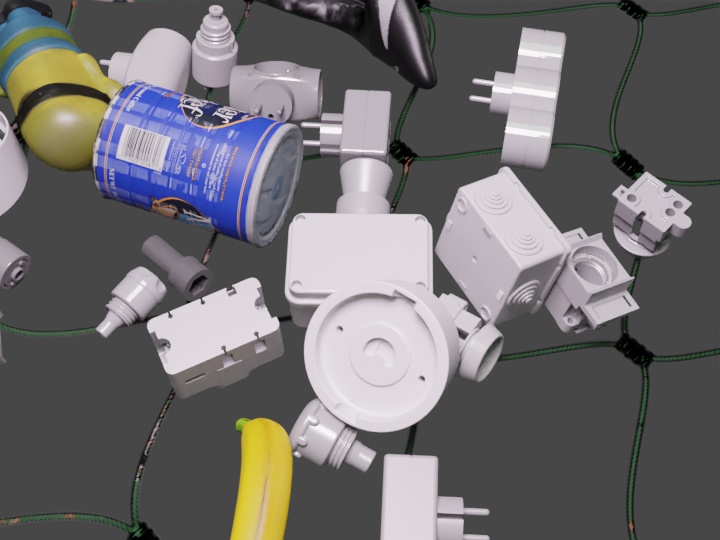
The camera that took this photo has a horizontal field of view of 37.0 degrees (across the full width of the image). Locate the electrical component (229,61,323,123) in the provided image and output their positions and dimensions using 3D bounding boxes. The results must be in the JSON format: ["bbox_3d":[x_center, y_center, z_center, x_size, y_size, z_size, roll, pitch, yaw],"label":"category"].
[{"bbox_3d":[-0.074,-0.148,0.927,0.077,0.044,0.079,3,26,3],"label":"electrical component"}]

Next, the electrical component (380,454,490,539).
[{"bbox_3d":[0.053,0.177,0.754,0.076,0.047,0.083,2,61,2],"label":"electrical component"}]

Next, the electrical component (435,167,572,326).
[{"bbox_3d":[0.107,-0.015,0.831,0.048,0.099,0.099,-21,62,-25],"label":"electrical component"}]

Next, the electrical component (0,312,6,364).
[{"bbox_3d":[-0.317,0.033,0.800,0.063,0.121,0.078,-13,62,-3],"label":"electrical component"}]

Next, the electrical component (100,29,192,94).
[{"bbox_3d":[-0.197,-0.173,0.955,0.079,0.043,0.077,8,63,10],"label":"electrical component"}]

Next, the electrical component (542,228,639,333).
[{"bbox_3d":[0.171,0.012,0.832,0.042,0.063,0.081,-17,61,-25],"label":"electrical component"}]

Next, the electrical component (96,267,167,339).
[{"bbox_3d":[-0.184,0.028,0.849,0.035,0.035,0.061,34,70,18],"label":"electrical component"}]

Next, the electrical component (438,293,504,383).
[{"bbox_3d":[0.076,0.055,0.822,0.055,0.048,0.066,28,65,24],"label":"electrical component"}]

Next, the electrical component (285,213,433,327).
[{"bbox_3d":[0.000,0.000,0.847,0.113,0.057,0.078,1,61,2],"label":"electrical component"}]

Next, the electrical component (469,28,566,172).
[{"bbox_3d":[0.133,-0.151,0.930,0.074,0.052,0.138,9,62,6],"label":"electrical component"}]

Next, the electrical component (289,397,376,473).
[{"bbox_3d":[-0.019,0.126,0.787,0.062,0.048,0.048,29,65,5],"label":"electrical component"}]

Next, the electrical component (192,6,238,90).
[{"bbox_3d":[-0.128,-0.198,0.952,0.040,0.078,0.040,5,48,-5],"label":"electrical component"}]

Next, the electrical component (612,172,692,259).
[{"bbox_3d":[0.231,-0.040,0.865,0.066,0.055,0.048,40,69,21],"label":"electrical component"}]

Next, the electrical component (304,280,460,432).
[{"bbox_3d":[0.021,0.058,0.782,0.108,0.060,0.108,3,98,20],"label":"electrical component"}]

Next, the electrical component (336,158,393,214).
[{"bbox_3d":[0.003,-0.058,0.886,0.045,0.045,0.055,3,62,3],"label":"electrical component"}]

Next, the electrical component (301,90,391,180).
[{"bbox_3d":[-0.013,-0.114,0.916,0.077,0.047,0.065,3,61,3],"label":"electrical component"}]

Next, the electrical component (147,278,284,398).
[{"bbox_3d":[-0.108,0.054,0.821,0.089,0.055,0.050,-23,63,-11],"label":"electrical component"}]

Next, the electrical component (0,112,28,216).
[{"bbox_3d":[-0.338,-0.093,0.917,0.099,0.064,0.099,-2,47,2],"label":"electrical component"}]

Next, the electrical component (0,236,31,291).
[{"bbox_3d":[-0.301,-0.013,0.872,0.065,0.044,0.044,33,67,13],"label":"electrical component"}]
